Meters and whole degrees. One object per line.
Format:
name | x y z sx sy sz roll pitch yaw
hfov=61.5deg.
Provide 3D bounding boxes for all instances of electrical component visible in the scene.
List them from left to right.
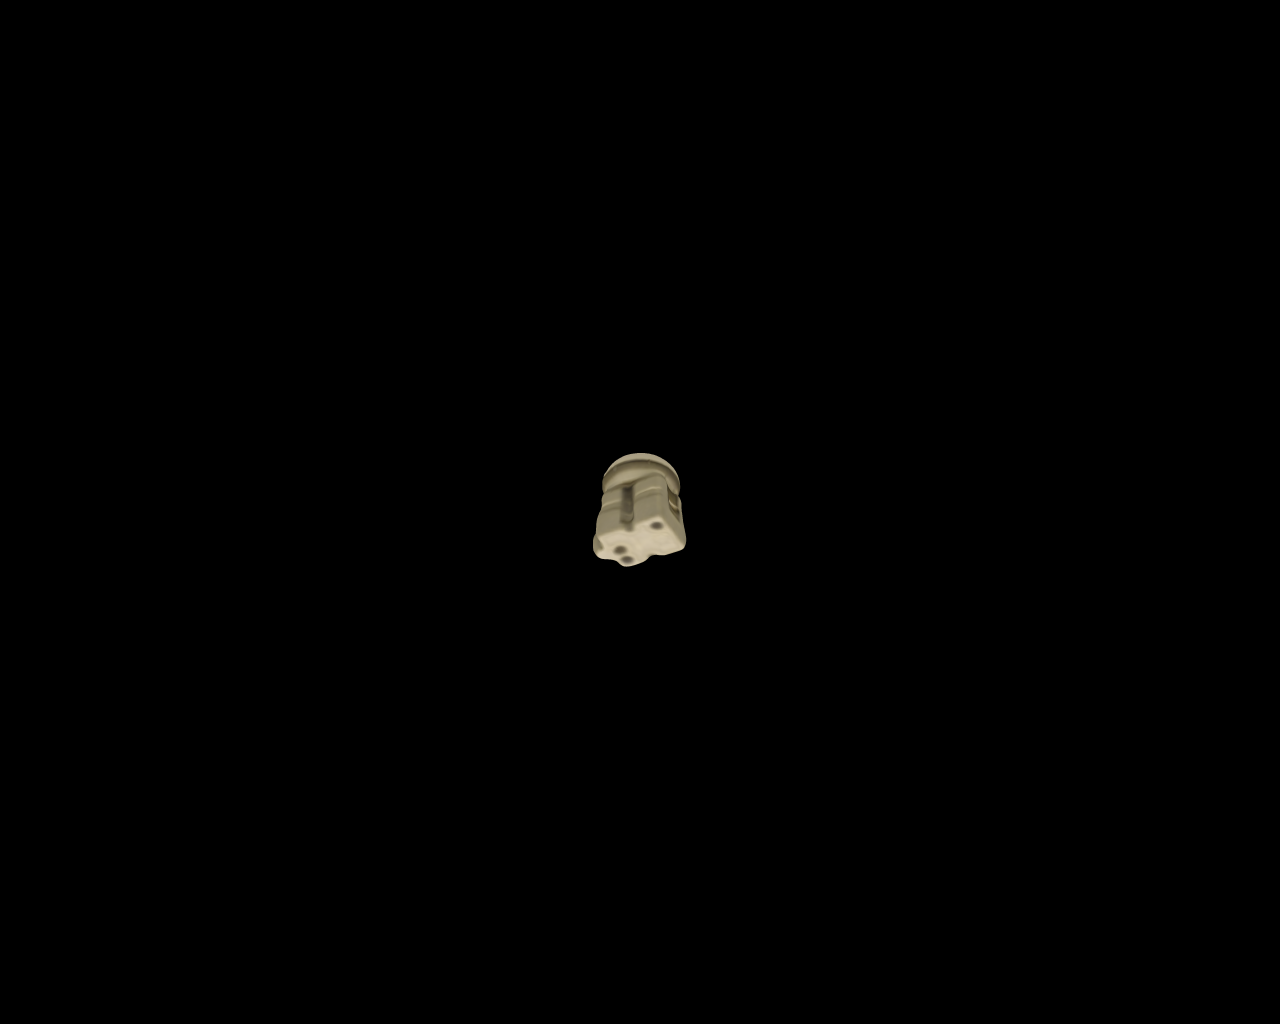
electrical component | 0.001 -0.003 0.650 0.066 0.055 0.048 -18 -44 19
